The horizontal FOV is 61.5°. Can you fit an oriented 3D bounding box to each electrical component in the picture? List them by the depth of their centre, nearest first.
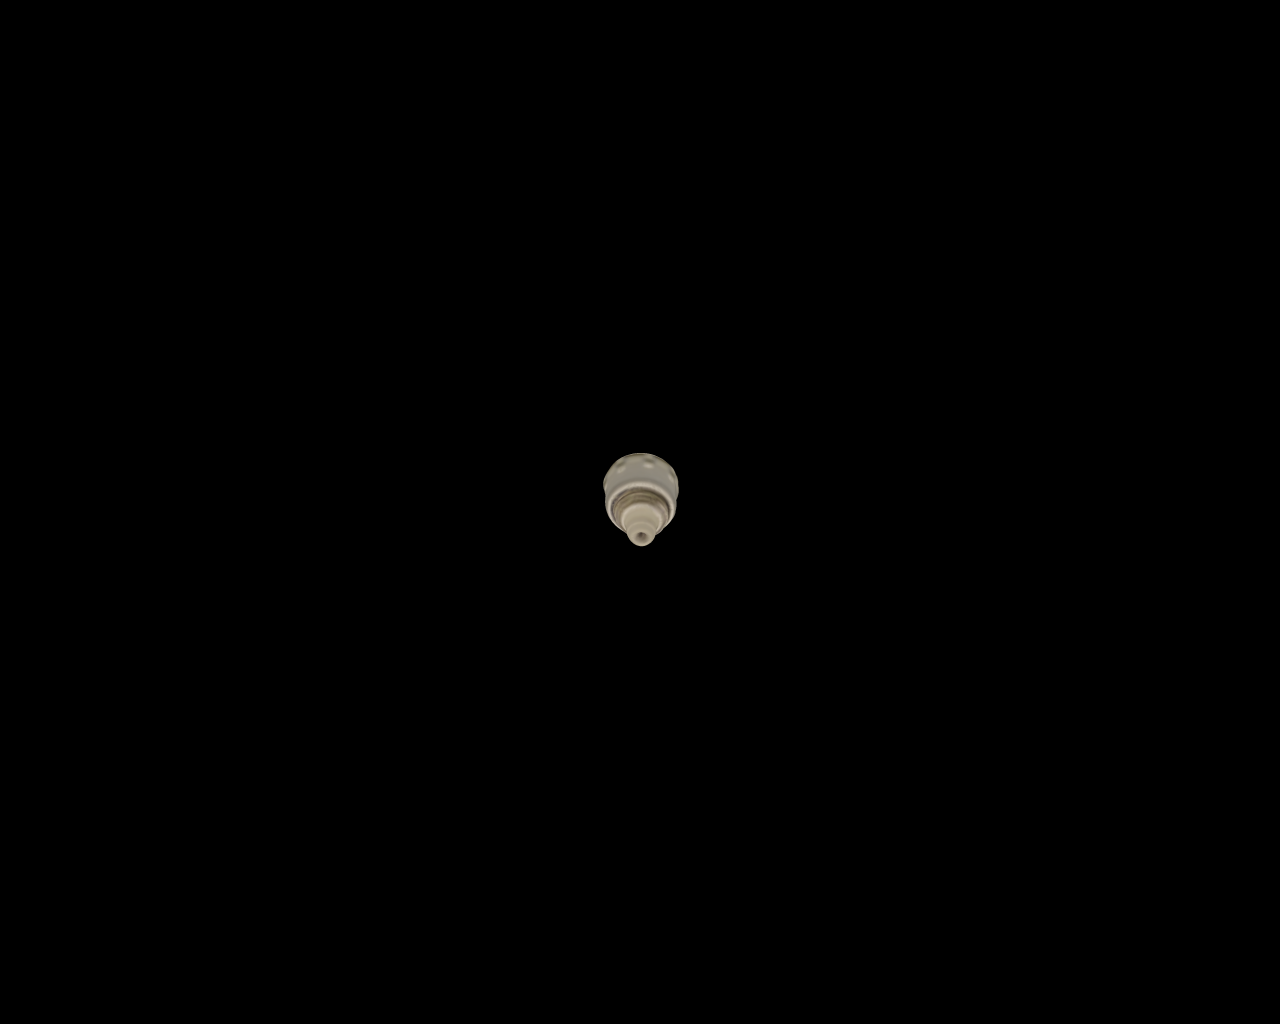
[{"bbox_3d":[0.001,-0.003,0.650,0.048,0.048,0.062,0,36,0],"label":"electrical component"}]
